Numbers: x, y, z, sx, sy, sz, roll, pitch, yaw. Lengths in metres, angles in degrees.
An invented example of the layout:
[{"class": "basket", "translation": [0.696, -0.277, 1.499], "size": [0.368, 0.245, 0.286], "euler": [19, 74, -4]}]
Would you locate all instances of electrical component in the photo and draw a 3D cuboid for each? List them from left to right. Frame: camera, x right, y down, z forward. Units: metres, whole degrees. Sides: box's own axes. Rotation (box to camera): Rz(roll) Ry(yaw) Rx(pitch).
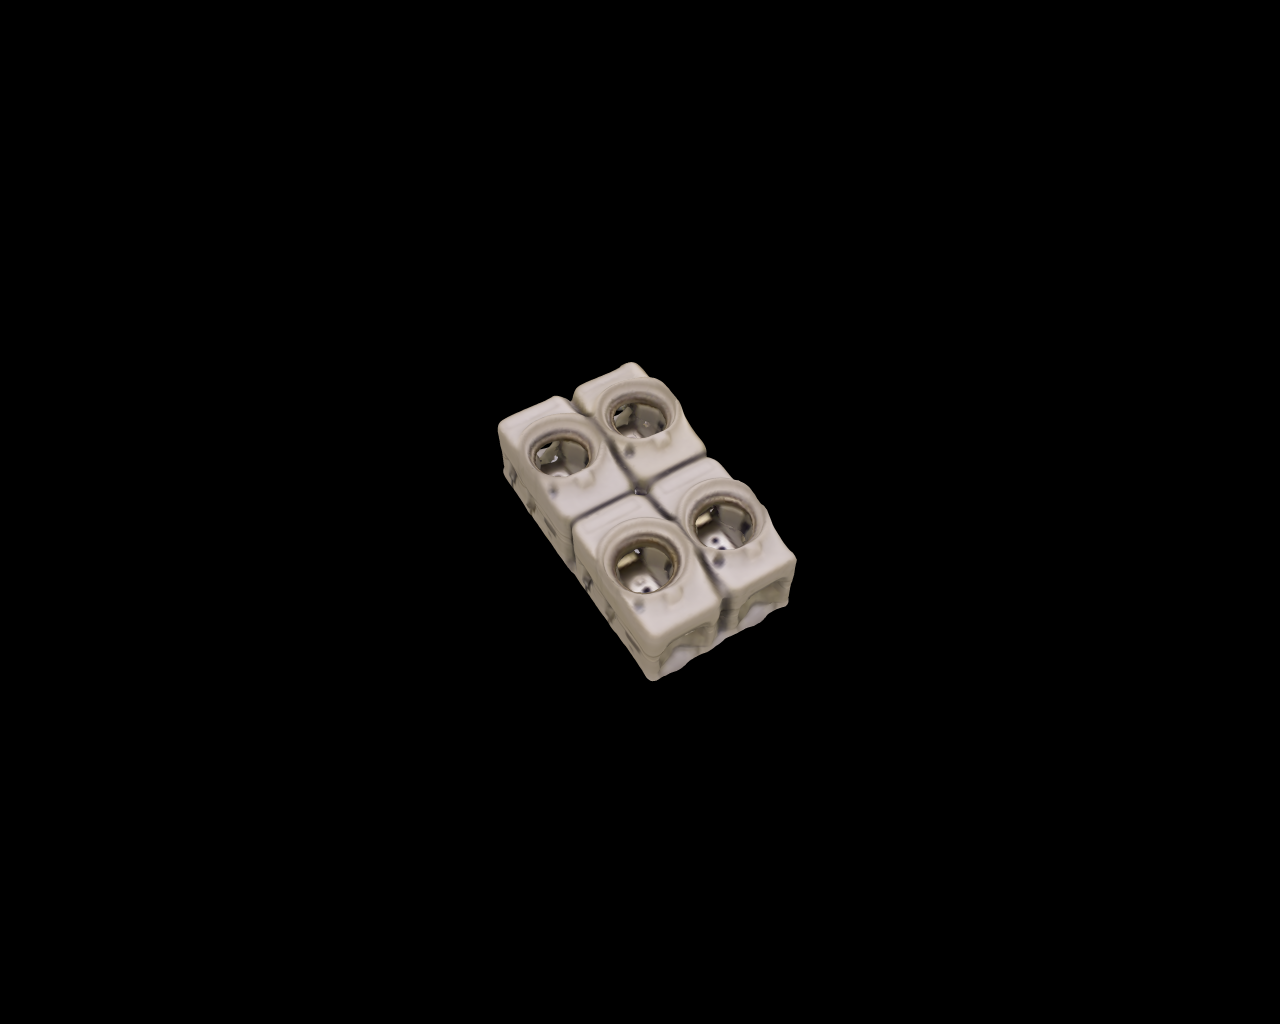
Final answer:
[{"class": "electrical component", "translation": [0.001, -0.003, 0.650], "size": [0.105, 0.186, 0.060], "euler": [-27, -32, -18]}]
